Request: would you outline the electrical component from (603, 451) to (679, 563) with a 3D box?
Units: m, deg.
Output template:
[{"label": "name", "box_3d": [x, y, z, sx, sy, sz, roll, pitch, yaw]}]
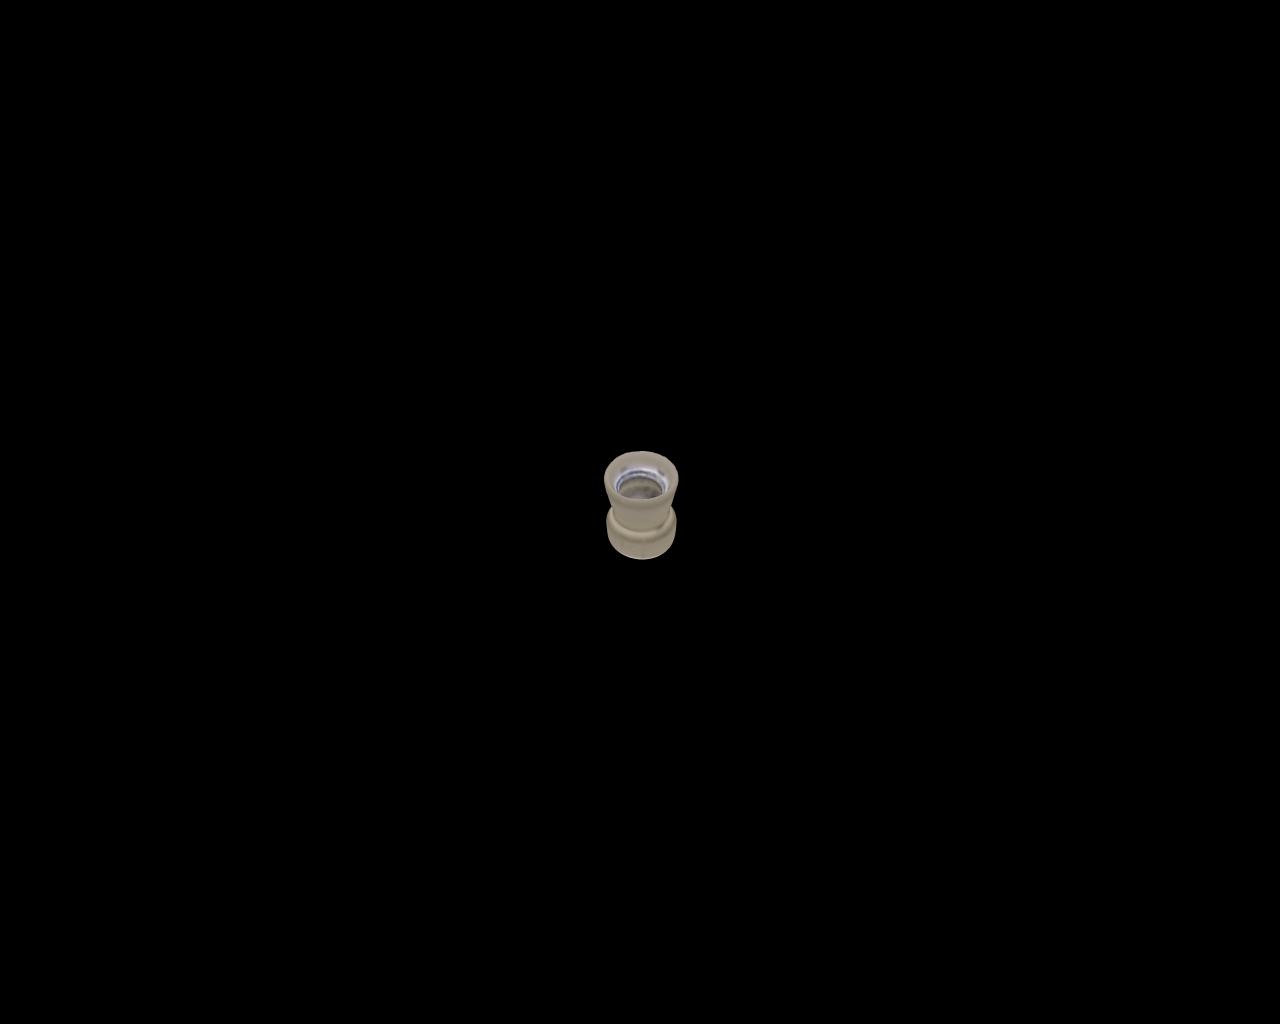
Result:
[{"label": "electrical component", "box_3d": [0.001, -0.003, 0.650, 0.045, 0.045, 0.055, 0, -45, 0]}]
